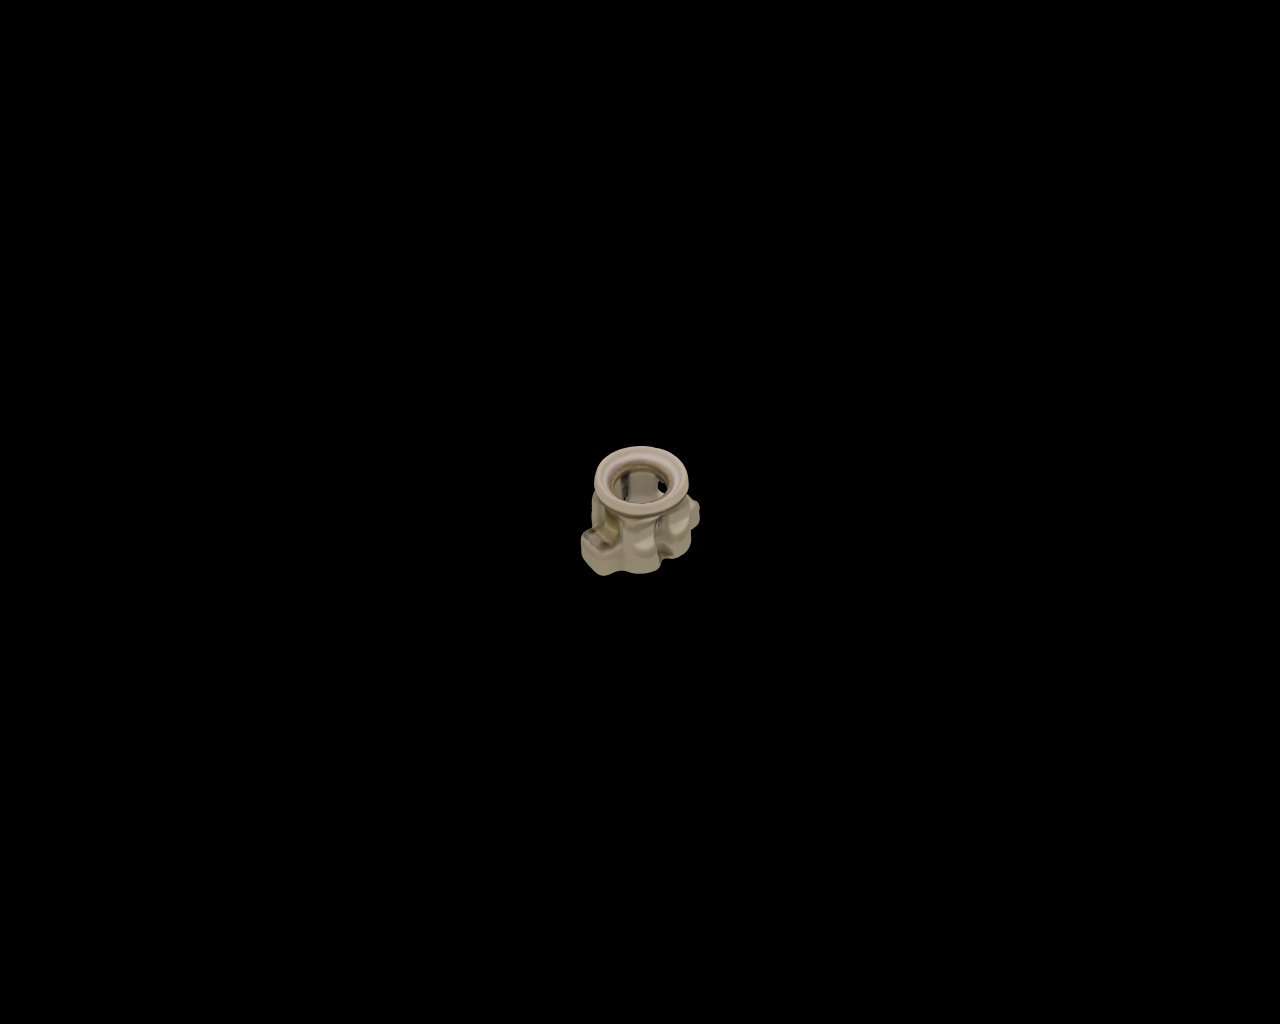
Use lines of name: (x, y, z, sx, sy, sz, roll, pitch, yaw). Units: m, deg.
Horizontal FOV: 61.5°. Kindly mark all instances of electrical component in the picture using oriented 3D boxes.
electrical component: (0.001, -0.003, 0.650, 0.078, 0.056, 0.058, -27, 50, -25)
